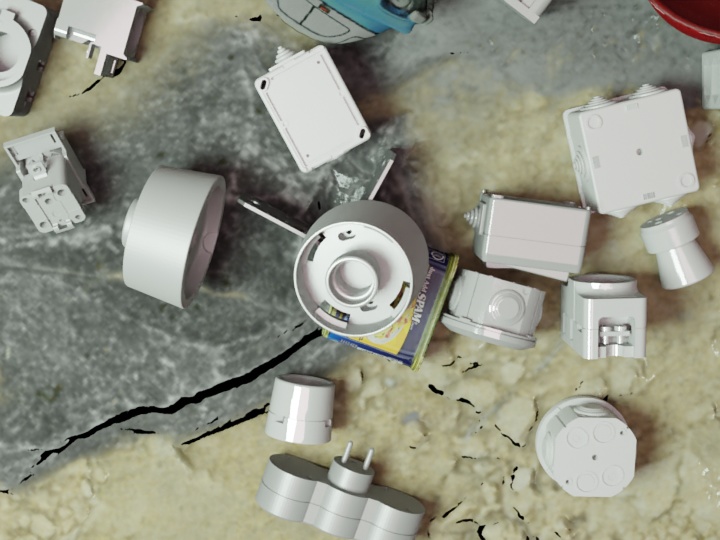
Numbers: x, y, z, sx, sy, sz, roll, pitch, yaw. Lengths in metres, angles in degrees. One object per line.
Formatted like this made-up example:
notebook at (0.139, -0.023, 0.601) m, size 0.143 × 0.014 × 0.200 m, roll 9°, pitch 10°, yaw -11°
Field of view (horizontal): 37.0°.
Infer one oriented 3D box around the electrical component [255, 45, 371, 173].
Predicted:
electrical component at (-0.040, -0.132, 0.849) m, size 0.062 × 0.061 × 0.096 m, roll -28°, pitch 98°, yaw 2°

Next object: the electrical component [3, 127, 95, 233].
electrical component at (-0.242, -0.067, 0.844) m, size 0.042 × 0.063 × 0.081 m, roll -17°, pitch 140°, yaw 1°

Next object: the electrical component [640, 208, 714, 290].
electrical component at (0.260, -0.018, 0.883) m, size 0.045 × 0.045 × 0.055 m, roll -24°, pitch 98°, yaw 1°

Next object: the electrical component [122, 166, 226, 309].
electrical component at (-0.150, -0.029, 0.839) m, size 0.060 × 0.108 × 0.108 m, roll 16°, pitch 97°, yaw 2°

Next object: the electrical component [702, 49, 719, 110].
electrical component at (0.321, -0.153, 0.856) m, size 0.077 × 0.065 × 0.047 m, roll -3°, pitch 98°, yaw -1°

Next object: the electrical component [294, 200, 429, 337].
electrical component at (0.000, 0.000, 0.818) m, size 0.099 × 0.064 × 0.099 m, roll 3°, pitch 107°, yaw 9°

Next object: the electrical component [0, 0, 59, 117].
electrical component at (-0.277, -0.169, 0.839) m, size 0.050 × 0.055 × 0.089 m, roll 21°, pitch 97°, yaw -5°

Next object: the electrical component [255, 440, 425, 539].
electrical component at (-0.011, 0.179, 0.898) m, size 0.138 × 0.052 × 0.073 m, roll 19°, pitch 97°, yaw -4°

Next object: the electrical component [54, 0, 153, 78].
electrical component at (-0.203, -0.195, 0.846) m, size 0.064 × 0.042 × 0.081 m, roll 18°, pitch 97°, yaw -1°

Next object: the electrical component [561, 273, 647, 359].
electrical component at (0.195, 0.034, 0.865) m, size 0.050 × 0.089 × 0.055 m, roll -1°, pitch 98°, yaw -2°

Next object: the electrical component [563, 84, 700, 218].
electrical component at (0.220, -0.096, 0.869) m, size 0.100 × 0.048 × 0.099 m, roll -14°, pitch 98°, yaw 0°

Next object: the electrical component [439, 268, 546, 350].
electrical component at (0.108, 0.032, 0.868) m, size 0.080 × 0.080 × 0.051 m, roll 16°, pitch 92°, yaw -4°

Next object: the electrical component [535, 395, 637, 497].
electrical component at (0.191, 0.149, 0.901) m, size 0.080 × 0.051 × 0.080 m, roll 0°, pitch 98°, yaw -2°

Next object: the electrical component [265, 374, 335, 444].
electrical component at (-0.048, 0.114, 0.887) m, size 0.055 × 0.055 × 0.047 m, roll 8°, pitch 94°, yaw -3°

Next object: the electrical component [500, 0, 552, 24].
electrical component at (0.090, -0.260, 0.818) m, size 0.150 × 0.089 × 0.061 m, roll 36°, pitch 105°, yaw -6°

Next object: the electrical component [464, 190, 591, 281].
electrical component at (0.130, -0.029, 0.869) m, size 0.096 × 0.061 × 0.061 m, roll 7°, pitch 98°, yaw -3°
